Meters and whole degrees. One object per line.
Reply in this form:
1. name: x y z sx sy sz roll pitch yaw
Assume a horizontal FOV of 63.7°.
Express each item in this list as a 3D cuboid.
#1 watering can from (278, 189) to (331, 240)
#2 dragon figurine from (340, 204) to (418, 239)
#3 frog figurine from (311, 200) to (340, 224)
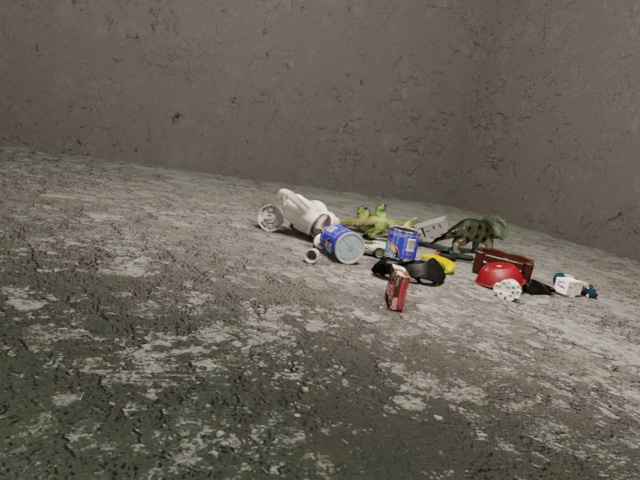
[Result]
1. watering can: -0.058 -0.080 1.922 0.226 0.105 0.342 37 -12 17
2. dragon figurine: 0.212 -0.062 2.202 0.410 0.121 0.246 -7 16 8
3. frog figurine: 0.007 -0.111 2.199 0.159 0.124 0.136 3 -15 32
